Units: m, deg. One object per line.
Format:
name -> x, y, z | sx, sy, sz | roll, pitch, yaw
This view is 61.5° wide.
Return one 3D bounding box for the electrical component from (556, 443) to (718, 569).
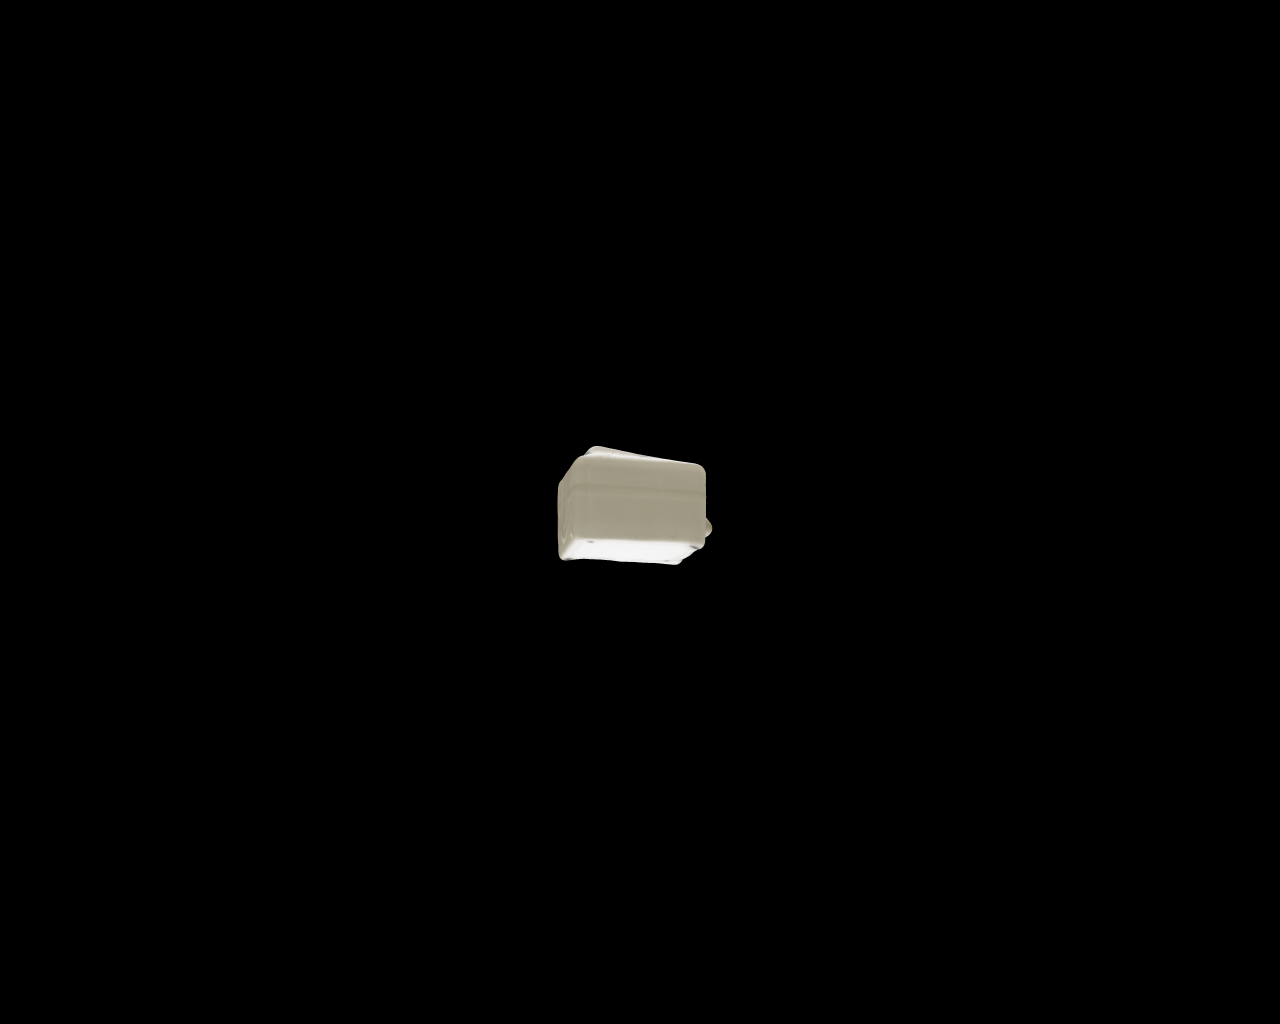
electrical component -> 0.001, -0.003, 0.650 | 0.096, 0.061, 0.061 | 4, -15, -14
